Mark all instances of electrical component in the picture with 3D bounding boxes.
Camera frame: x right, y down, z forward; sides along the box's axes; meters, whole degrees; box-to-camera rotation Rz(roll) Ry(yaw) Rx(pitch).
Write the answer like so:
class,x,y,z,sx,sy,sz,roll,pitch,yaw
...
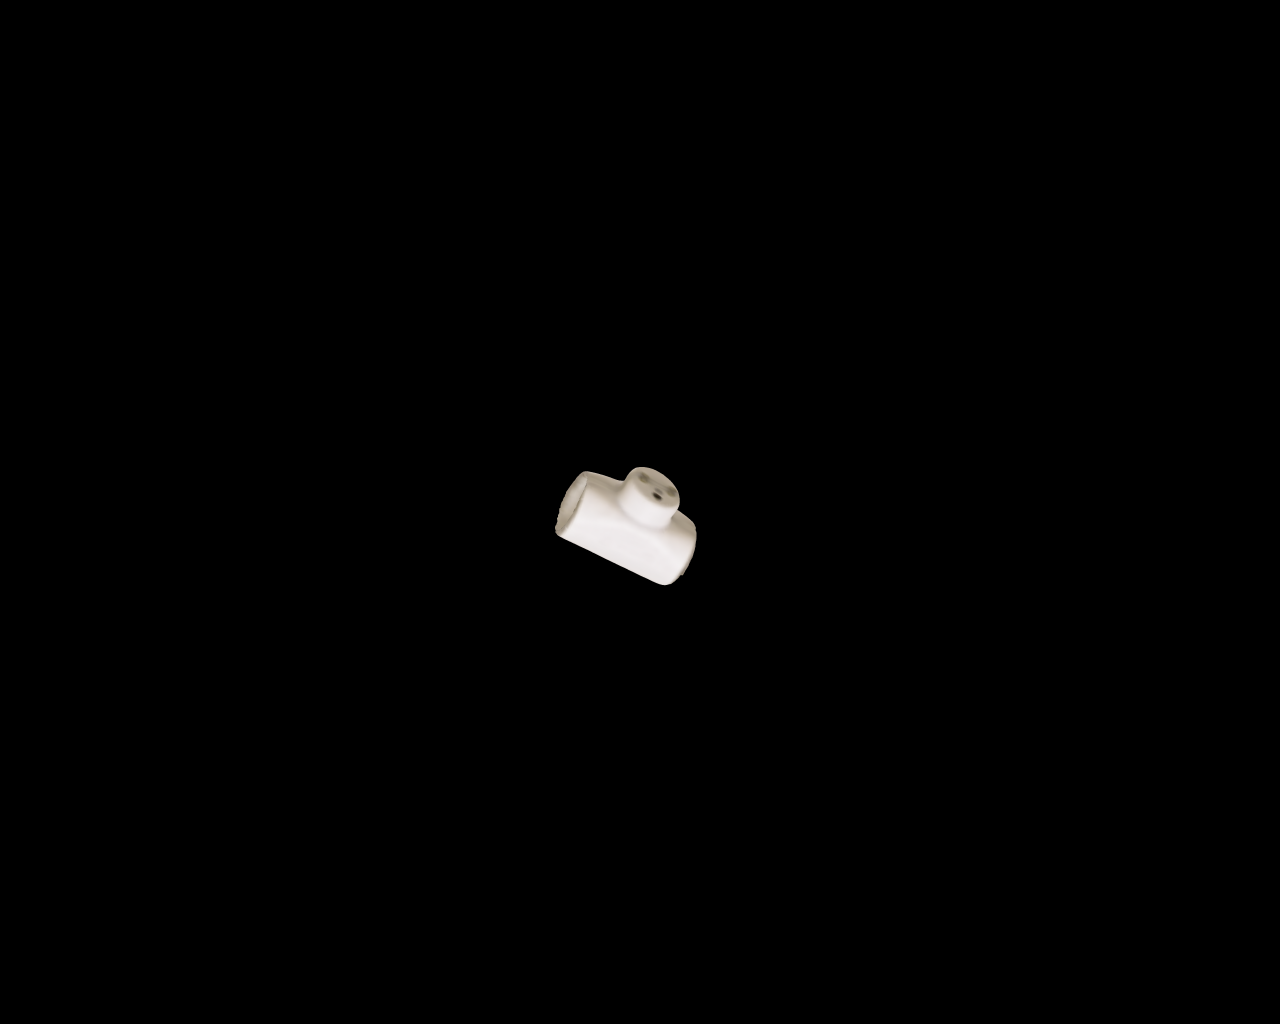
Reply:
class,x,y,z,sx,sy,sz,roll,pitch,yaw
electrical component,0.001,-0.003,0.650,0.077,0.079,0.044,26,30,-17
